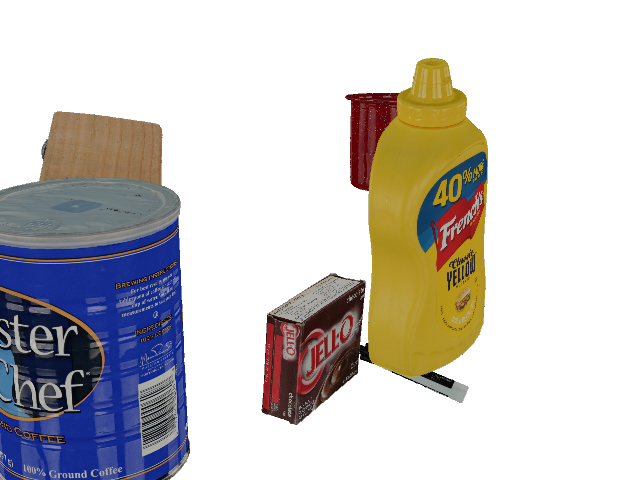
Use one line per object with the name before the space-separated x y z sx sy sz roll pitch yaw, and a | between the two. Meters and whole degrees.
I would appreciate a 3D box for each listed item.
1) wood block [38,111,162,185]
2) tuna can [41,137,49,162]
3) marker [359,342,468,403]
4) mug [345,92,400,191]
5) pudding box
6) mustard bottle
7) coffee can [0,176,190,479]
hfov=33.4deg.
wood block | -0.169 -0.011 0.811 0.090 0.091 0.206 6 30 -12
tuna can | -0.234 -0.079 1.071 0.086 0.034 0.086 1 40 -1
marker | 0.094 0.136 1.110 0.121 0.020 0.020 23 5 12
mug | 0.079 -0.086 0.945 0.117 0.081 0.093 6 13 22
pudding box | -0.005 0.087 0.882 0.039 0.090 0.113 14 23 23
mustard bottle | 0.067 -0.018 0.658 0.058 0.192 0.096 19 34 36
coffee can | -0.120 0.048 0.547 0.103 0.140 0.103 0 18 0
